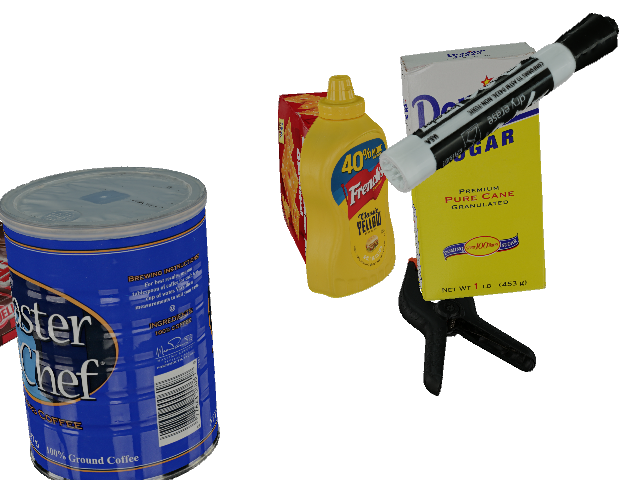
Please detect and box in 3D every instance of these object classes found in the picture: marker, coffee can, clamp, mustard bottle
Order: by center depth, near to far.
[{"bbox_3d":[0.076,-0.059,0.439,0.121,0.020,0.020,-35,11,-16],"label":"marker"},{"bbox_3d":[-0.107,0.042,0.556,0.103,0.140,0.103,-1,19,0],"label":"coffee can"},{"bbox_3d":[0.023,-0.052,0.952,0.058,0.192,0.096,15,28,41],"label":"mustard bottle"},{"bbox_3d":[0.140,0.082,1.080,0.120,0.039,0.171,0,45,-19],"label":"clamp"}]

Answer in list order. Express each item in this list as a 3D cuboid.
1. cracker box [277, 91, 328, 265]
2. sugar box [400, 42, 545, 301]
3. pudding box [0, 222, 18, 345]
[{"bbox_3d":[0.002,-0.064,1.171,0.072,0.164,0.214,-5,18,-8],"label":"cracker box"},{"bbox_3d":[0.111,-0.048,0.768,0.093,0.176,0.048,-7,22,2],"label":"sugar box"},{"bbox_3d":[-0.231,0.027,0.744,0.114,0.039,0.089,15,30,32],"label":"pudding box"}]
